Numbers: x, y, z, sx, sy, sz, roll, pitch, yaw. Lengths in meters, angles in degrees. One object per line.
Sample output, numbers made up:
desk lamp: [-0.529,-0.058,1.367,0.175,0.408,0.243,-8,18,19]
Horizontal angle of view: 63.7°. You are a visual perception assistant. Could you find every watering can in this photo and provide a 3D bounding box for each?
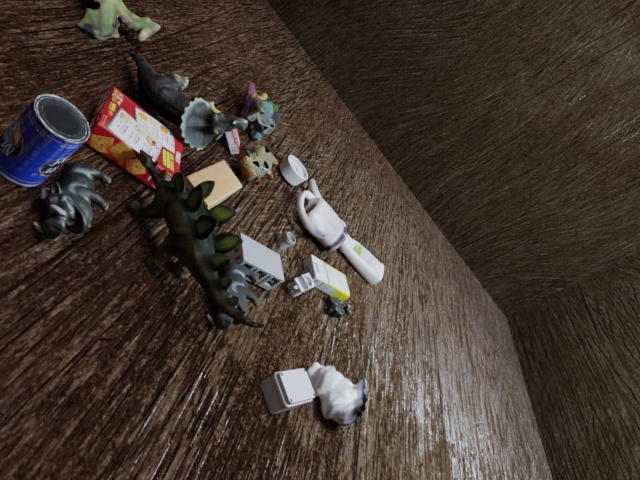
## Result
watering can: [0.006,-0.092,1.823,0.222,0.103,0.354,51,21,-16]

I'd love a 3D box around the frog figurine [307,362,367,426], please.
frog figurine: [0.031,0.382,1.280,0.159,0.120,0.140,18,37,1]

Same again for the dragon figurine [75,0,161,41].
dragon figurine: [-0.614,-0.651,1.375,0.410,0.121,0.246,3,64,-52]
